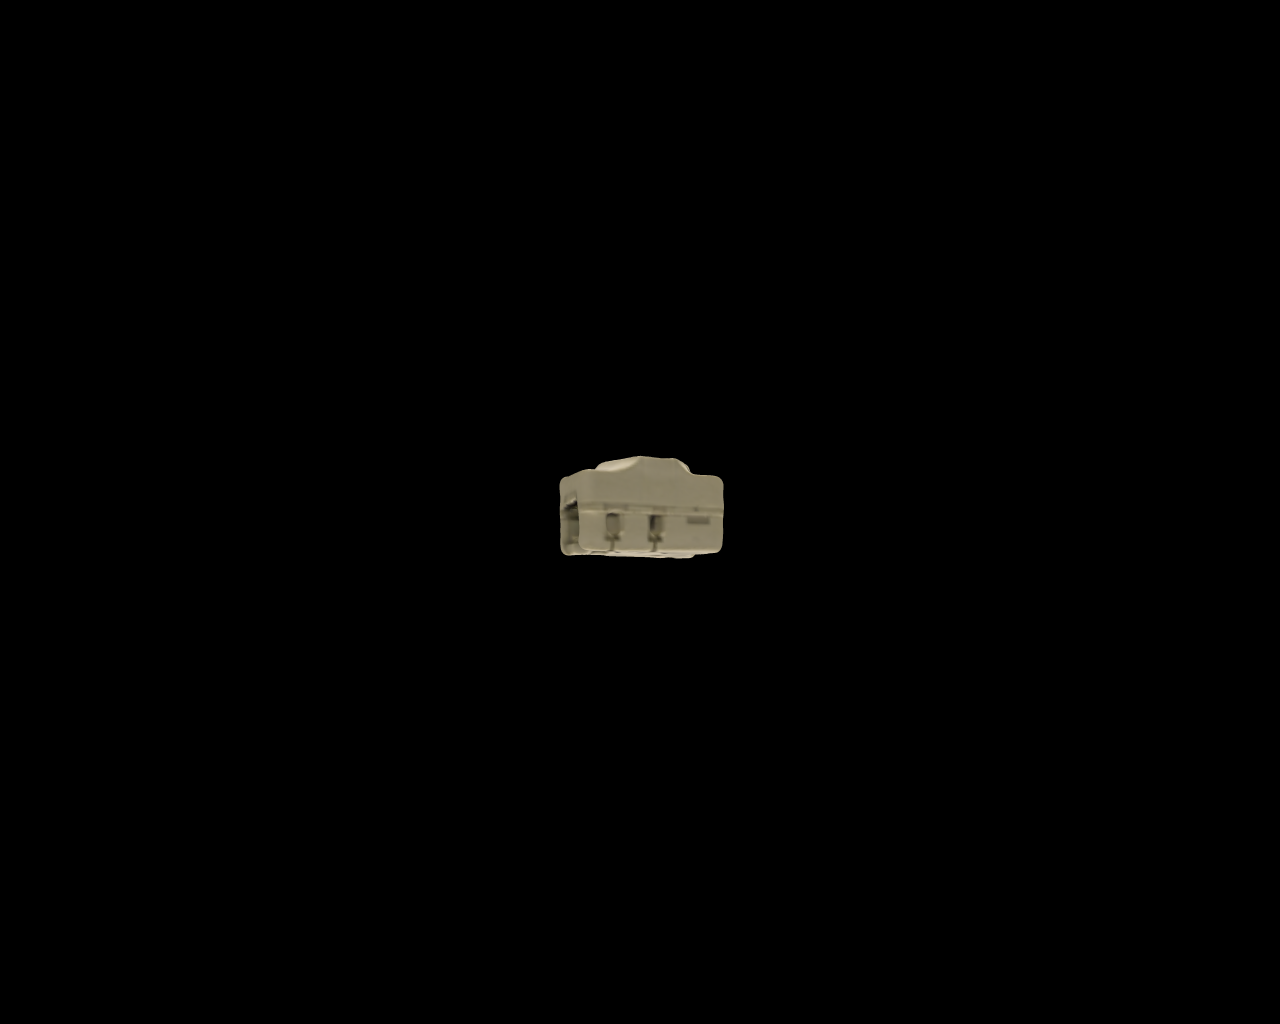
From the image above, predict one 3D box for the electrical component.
[{"bbox_3d":[0.001,-0.003,0.650,0.089,0.055,0.050,3,-7,-22],"label":"electrical component"}]
